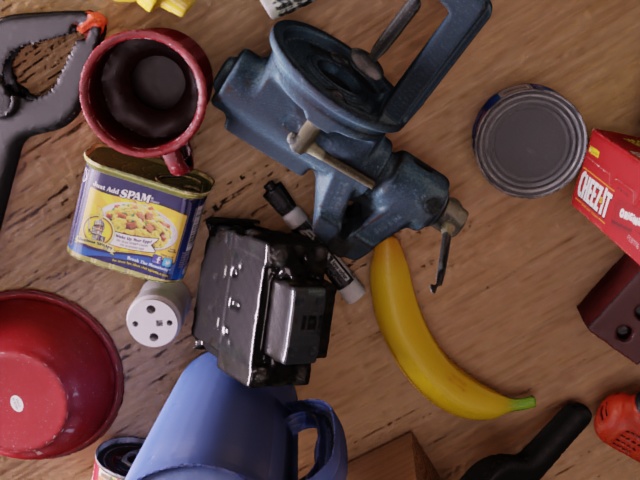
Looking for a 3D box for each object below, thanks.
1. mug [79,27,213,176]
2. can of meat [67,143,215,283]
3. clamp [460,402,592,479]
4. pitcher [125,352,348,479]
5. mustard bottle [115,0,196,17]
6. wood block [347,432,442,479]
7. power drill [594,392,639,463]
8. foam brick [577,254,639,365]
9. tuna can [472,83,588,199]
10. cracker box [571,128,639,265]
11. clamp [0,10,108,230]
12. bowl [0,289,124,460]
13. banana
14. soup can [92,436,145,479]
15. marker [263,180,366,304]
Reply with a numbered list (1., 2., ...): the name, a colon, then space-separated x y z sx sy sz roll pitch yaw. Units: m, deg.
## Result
1. mug: -0.121 -0.105 0.806 0.093 0.081 0.117 -20 105 9
2. can of meat: -0.144 -0.020 0.848 0.102 0.057 0.084 17 110 -2
3. clamp: 0.163 0.215 0.878 0.171 0.039 0.120 -20 111 -30
4. pitcher: -0.066 0.169 0.805 0.149 0.242 0.145 16 107 -3
5. mustard bottle: -0.170 -0.226 0.763 0.191 0.096 0.058 38 105 -9
6. wood block: 0.012 0.262 0.912 0.206 0.090 0.091 -28 105 11
7. power drill: 0.342 0.141 0.847 0.184 0.057 0.188 28 126 -9
8. foam brick: 0.253 0.050 0.852 0.053 0.051 0.078 35 106 -8
9. tuna can: 0.161 -0.077 0.826 0.086 0.033 0.086 1 108 2
10. cracker box: 0.310 -0.009 0.757 0.213 0.164 0.072 10 108 -11
11. clamp: -0.245 -0.102 0.837 0.210 0.036 0.164 -29 104 10
12. bowl: -0.250 0.126 0.900 0.162 0.055 0.162 1 108 2
13. banana: 0.092 0.085 0.882 0.069 0.037 0.197 -42 103 -3
14. soup can: -0.167 0.231 0.922 0.068 0.068 0.102 12 108 -1
15. marker: -0.006 0.001 0.867 0.020 0.020 0.121 -35 103 12
